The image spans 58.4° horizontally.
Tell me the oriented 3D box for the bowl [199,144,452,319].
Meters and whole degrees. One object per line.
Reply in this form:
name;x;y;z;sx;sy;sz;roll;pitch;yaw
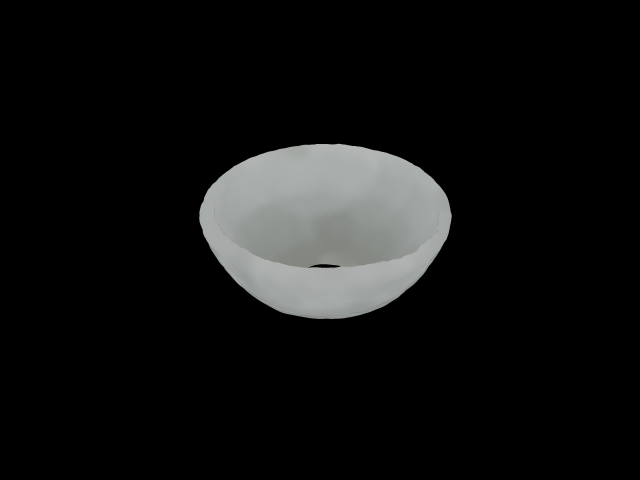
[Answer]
bowl;0.004;0.001;0.400;0.167;0.075;0.167;0;36;0
